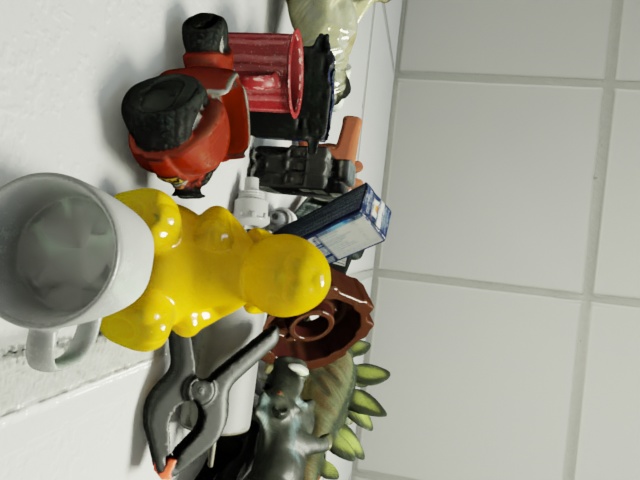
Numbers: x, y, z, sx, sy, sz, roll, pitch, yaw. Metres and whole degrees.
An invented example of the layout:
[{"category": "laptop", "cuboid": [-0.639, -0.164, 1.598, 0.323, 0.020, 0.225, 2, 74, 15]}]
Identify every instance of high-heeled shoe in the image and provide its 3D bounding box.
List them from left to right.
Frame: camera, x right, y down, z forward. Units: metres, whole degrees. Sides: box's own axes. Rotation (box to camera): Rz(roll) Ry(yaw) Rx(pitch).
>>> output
[{"category": "high-heeled shoe", "cuboid": [-0.129, 0.251, 0.620, 0.145, 0.086, 0.249, 36, 37, -44]}]

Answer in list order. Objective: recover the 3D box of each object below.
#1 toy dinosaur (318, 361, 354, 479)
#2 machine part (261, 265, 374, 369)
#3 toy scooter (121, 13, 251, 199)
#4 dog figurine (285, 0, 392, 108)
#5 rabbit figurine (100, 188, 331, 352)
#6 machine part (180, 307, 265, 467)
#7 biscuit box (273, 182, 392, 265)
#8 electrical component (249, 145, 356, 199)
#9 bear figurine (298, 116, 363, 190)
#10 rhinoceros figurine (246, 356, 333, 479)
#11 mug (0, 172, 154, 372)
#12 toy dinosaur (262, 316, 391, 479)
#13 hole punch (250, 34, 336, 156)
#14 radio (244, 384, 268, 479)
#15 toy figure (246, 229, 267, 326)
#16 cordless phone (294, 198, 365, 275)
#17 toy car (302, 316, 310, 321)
[{"category": "toy dinosaur", "cuboid": [-0.023, 0.354, 1.047, 0.405, 0.131, 0.191, -62, 143, -53]}, {"category": "machine part", "cuboid": [-0.015, 0.107, 0.742, 0.056, 0.179, 0.179, -109, -169, -47]}, {"category": "toy scooter", "cuboid": [-0.105, -0.099, 0.472, 0.135, 0.075, 0.184, 86, 10, -47]}, {"category": "dog figurine", "cuboid": [-0.015, -0.284, 0.739, 0.121, 0.173, 0.190, 18, 103, -49]}, {"category": "rabbit figurine", "cuboid": [-0.072, 0.032, 0.449, 0.162, 0.173, 0.122, 29, 64, -74]}, {"category": "machine part", "cuboid": [-0.103, 0.116, 0.583, 0.079, 0.079, 0.243, 33, 63, -78]}, {"category": "biscuit box", "cuboid": [-0.002, -0.002, 0.737, 0.059, 0.203, 0.063, 46, 40, -25]}, {"category": "electrical component", "cuboid": [-0.019, -0.092, 0.744, 0.115, 0.134, 0.058, 5, 89, -80]}, {"category": "bear figurine", "cuboid": [0.025, -0.148, 0.985, 0.196, 0.120, 0.131, -16, 108, -80]}, {"category": "rhinoceros figurine", "cuboid": [-0.047, 0.229, 0.621, 0.112, 0.073, 0.190, 42, 41, -33]}, {"category": "mug", "cuboid": [-0.142, 0.021, 0.328, 0.107, 0.081, 0.109, 48, 43, -86]}, {"category": "toy dinosaur", "cuboid": [0.002, 0.234, 0.822, 0.471, 0.199, 0.105, -71, -179, -52]}, {"category": "hole punch", "cuboid": [-0.039, -0.178, 0.671, 0.092, 0.116, 0.142, -50, 146, -85]}, {"category": "radio", "cuboid": [-0.074, 0.347, 0.873, 0.131, 0.073, 0.230, 84, 15, -45]}, {"category": "toy figure", "cuboid": [-0.091, 0.058, 0.674, 0.064, 0.058, 0.154, -29, -135, 54]}, {"category": "cordless phone", "cuboid": [0.019, -0.028, 0.934, 0.184, 0.147, 0.088, -58, 159, -59]}, {"category": "toy car", "cuboid": [-0.016, 0.091, 0.872, 0.053, 0.089, 0.202, -52, 155, 17]}]
